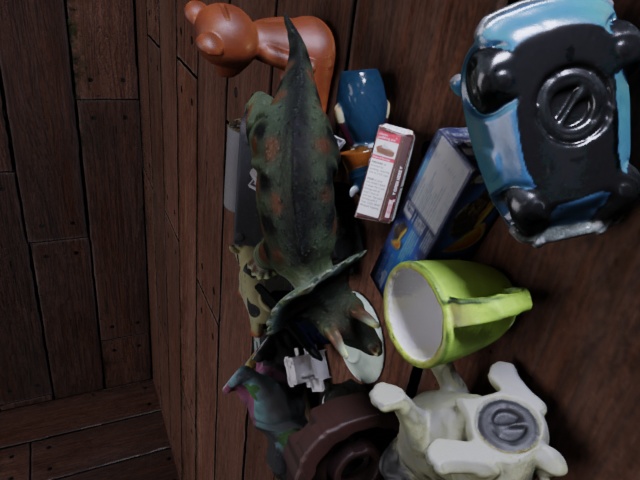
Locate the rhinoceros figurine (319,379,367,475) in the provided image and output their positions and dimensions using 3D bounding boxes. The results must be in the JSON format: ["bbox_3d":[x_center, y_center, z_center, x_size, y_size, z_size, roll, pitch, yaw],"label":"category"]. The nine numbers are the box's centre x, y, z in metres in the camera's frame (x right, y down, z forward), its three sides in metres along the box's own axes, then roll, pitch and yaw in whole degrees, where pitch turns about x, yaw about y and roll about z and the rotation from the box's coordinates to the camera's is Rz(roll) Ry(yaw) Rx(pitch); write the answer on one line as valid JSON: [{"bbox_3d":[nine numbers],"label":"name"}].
[{"bbox_3d":[0.025,0.284,0.732,0.073,0.112,0.190,31,117,57],"label":"rhinoceros figurine"}]

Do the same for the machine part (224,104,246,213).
[{"bbox_3d":[-0.140,-0.136,1.014,0.079,0.079,0.243,52,141,48],"label":"machine part"}]

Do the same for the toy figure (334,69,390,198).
[{"bbox_3d":[0.053,-0.117,0.622,0.058,0.064,0.154,-56,-37,-72],"label":"toy figure"}]

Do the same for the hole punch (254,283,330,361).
[{"bbox_3d":[-0.026,0.103,0.839,0.142,0.092,0.115,33,157,48],"label":"hole punch"}]

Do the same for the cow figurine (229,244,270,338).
[{"bbox_3d":[-0.120,0.069,1.019,0.127,0.085,0.195,102,152,-47],"label":"cow figurine"}]

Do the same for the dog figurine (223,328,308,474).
[{"bbox_3d":[-0.051,0.281,0.918,0.219,0.191,0.108,44,145,1],"label":"dog figurine"}]

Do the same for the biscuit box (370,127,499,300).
[{"bbox_3d":[0.114,-0.010,0.517,0.202,0.063,0.059,108,145,-44],"label":"biscuit box"}]

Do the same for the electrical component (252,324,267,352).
[{"bbox_3d":[-0.102,0.216,1.060,0.075,0.048,0.119,179,84,-66],"label":"electrical component"}]

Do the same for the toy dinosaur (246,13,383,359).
[{"bbox_3d":[-0.022,-0.060,0.576,0.192,0.131,0.404,-162,63,-75],"label":"toy dinosaur"}]

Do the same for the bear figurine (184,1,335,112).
[{"bbox_3d":[-0.081,-0.242,0.716,0.120,0.196,0.131,61,149,33],"label":"bear figurine"}]

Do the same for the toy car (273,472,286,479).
[{"bbox_3d":[-0.076,0.374,1.042,0.202,0.056,0.073,61,141,36],"label":"toy car"}]

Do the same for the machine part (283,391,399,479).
[{"bbox_3d":[0.039,0.261,0.629,0.056,0.179,0.179,-143,51,-60],"label":"machine part"}]

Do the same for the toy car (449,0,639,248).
[{"bbox_3d":[0.155,-0.082,0.382,0.103,0.109,0.161,-105,0,-79],"label":"toy car"}]

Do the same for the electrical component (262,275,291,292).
[{"bbox_3d":[-0.060,0.069,0.912,0.045,0.078,0.102,-101,18,-65],"label":"electrical component"}]

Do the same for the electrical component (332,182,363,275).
[{"bbox_3d":[-0.002,-0.002,0.742,0.115,0.058,0.134,-24,74,48],"label":"electrical component"}]

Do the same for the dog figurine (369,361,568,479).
[{"bbox_3d":[0.136,0.209,0.509,0.173,0.121,0.190,38,148,46],"label":"dog figurine"}]

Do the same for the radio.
[{"bbox_3d":[-0.093,-0.106,0.872,0.131,0.073,0.229,-88,6,-58],"label":"radio"}]
